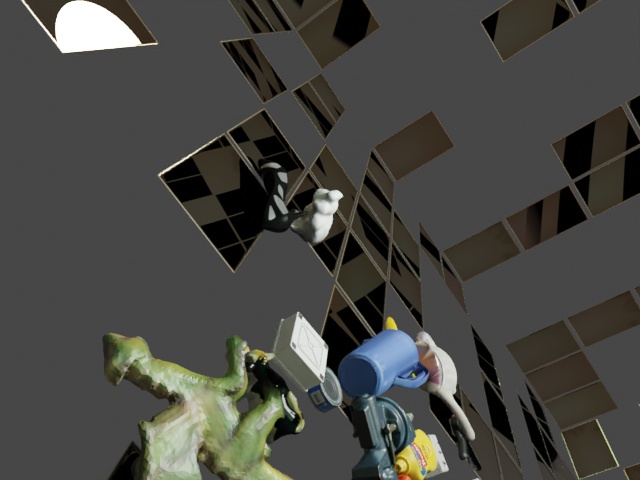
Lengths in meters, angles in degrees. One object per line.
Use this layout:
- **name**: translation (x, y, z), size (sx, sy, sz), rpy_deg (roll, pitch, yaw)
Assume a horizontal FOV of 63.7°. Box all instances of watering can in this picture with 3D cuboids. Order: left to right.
- **watering can**: translation (0.370, 0.437, 1.580), size (0.103, 0.355, 0.222), rpy_deg (-33, 148, 20)

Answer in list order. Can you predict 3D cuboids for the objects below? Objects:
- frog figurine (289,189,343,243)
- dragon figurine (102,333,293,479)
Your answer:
- **frog figurine**: translation (0.004, -0.069, 1.369), size (0.158, 0.139, 0.122), rpy_deg (-30, 92, 19)
- **dragon figurine**: translation (-0.137, 0.276, 0.648), size (0.120, 0.245, 0.413), rpy_deg (-40, 81, 28)
